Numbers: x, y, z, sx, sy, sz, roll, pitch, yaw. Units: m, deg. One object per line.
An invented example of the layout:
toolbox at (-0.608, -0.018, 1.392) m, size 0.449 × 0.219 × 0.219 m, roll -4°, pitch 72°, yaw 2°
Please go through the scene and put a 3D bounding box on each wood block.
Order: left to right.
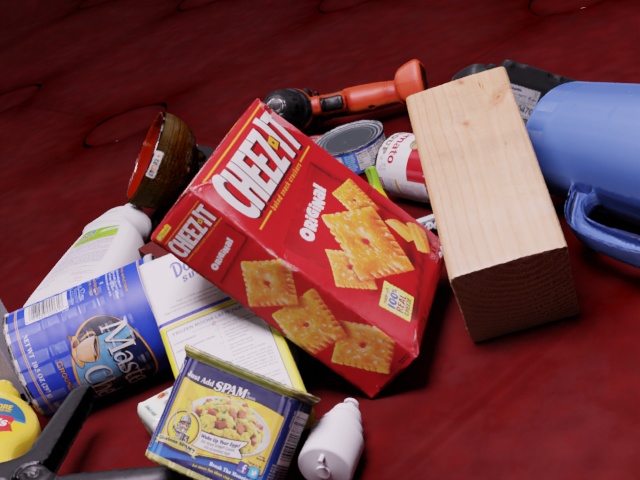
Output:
wood block at (0.138, -0.033, 0.874) m, size 0.090 × 0.090 × 0.206 m, roll -16°, pitch 48°, yaw 9°

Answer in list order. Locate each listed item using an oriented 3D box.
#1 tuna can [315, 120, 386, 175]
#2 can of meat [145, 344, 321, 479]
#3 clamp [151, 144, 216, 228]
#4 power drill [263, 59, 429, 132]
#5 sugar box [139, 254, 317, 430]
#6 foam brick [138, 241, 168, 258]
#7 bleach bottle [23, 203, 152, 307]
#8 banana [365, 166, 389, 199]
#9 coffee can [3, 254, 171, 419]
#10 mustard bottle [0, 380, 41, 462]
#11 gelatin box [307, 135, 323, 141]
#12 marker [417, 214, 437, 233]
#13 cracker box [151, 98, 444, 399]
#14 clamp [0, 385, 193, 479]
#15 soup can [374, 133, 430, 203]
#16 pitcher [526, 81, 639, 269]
tuna can at (0.036, -0.105, 1.232) m, size 0.086 × 0.034 × 0.086 m, roll -17°, pitch 26°, yaw 8°
can of meat at (-0.063, 0.132, 0.755) m, size 0.102 × 0.057 × 0.084 m, roll 19°, pitch 81°, yaw 16°
clamp at (-0.138, -0.073, 1.298) m, size 0.120 × 0.039 × 0.171 m, roll -10°, pitch 34°, yaw 7°
power drill at (0.034, -0.169, 1.271) m, size 0.188 × 0.057 × 0.184 m, roll -9°, pitch 3°, yaw 13°
sugar box at (-0.075, 0.082, 0.850) m, size 0.093 × 0.048 × 0.176 m, roll -21°, pitch 55°, yaw -3°
foam brick at (-0.141, 0.028, 1.087) m, size 0.053 × 0.051 × 0.078 m, roll -30°, pitch 27°, yaw -20°
bleach bottle at (-0.229, 0.024, 1.149) m, size 0.103 × 0.068 × 0.250 m, roll -13°, pitch 25°, yaw 14°
banana at (0.023, 0.020, 0.966) m, size 0.037 × 0.069 × 0.197 m, roll -31°, pitch 21°, yaw 49°
coffee can at (-0.196, 0.086, 0.955) m, size 0.140 × 0.103 × 0.103 m, roll -23°, pitch 26°, yaw -4°
mustard bottle at (-0.285, 0.177, 0.892) m, size 0.096 × 0.058 × 0.191 m, roll -4°, pitch 25°, yaw 0°
gelatin box at (-0.045, -0.098, 1.284) m, size 0.089 × 0.030 × 0.073 m, roll 5°, pitch 36°, yaw 42°
marker at (0.099, -0.013, 1.025) m, size 0.121 × 0.020 × 0.020 m, roll -19°, pitch 26°, yaw 5°
cracker box at (-0.006, 0.001, 0.860) m, size 0.072 × 0.213 × 0.164 m, roll -48°, pitch 9°, yaw 34°
clamp at (-0.197, 0.185, 0.778) m, size 0.165 × 0.036 × 0.209 m, roll 18°, pitch 33°, yaw 35°
soup can at (0.112, -0.071, 1.075) m, size 0.068 × 0.068 × 0.102 m, roll -35°, pitch 28°, yaw -27°
pitcher at (0.273, -0.062, 0.881) m, size 0.149 × 0.145 × 0.243 m, roll 2°, pitch 11°, yaw -27°
